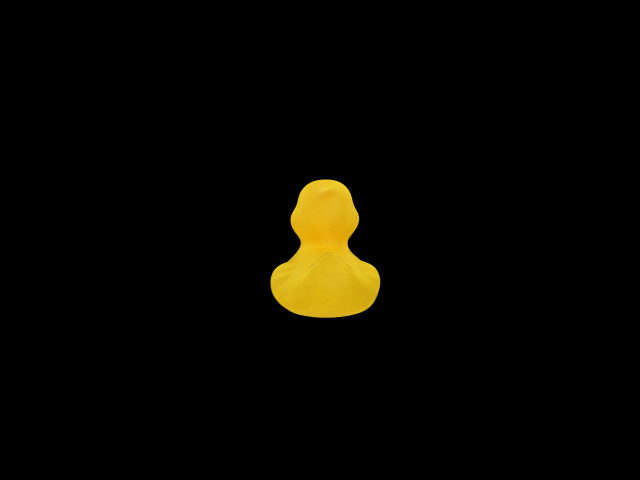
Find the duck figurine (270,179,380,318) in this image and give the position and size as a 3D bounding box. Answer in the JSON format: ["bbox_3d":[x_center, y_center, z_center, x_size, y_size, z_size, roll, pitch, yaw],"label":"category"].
[{"bbox_3d":[0.004,0.001,0.400,0.077,0.086,0.104,-1,11,-3],"label":"duck figurine"}]
